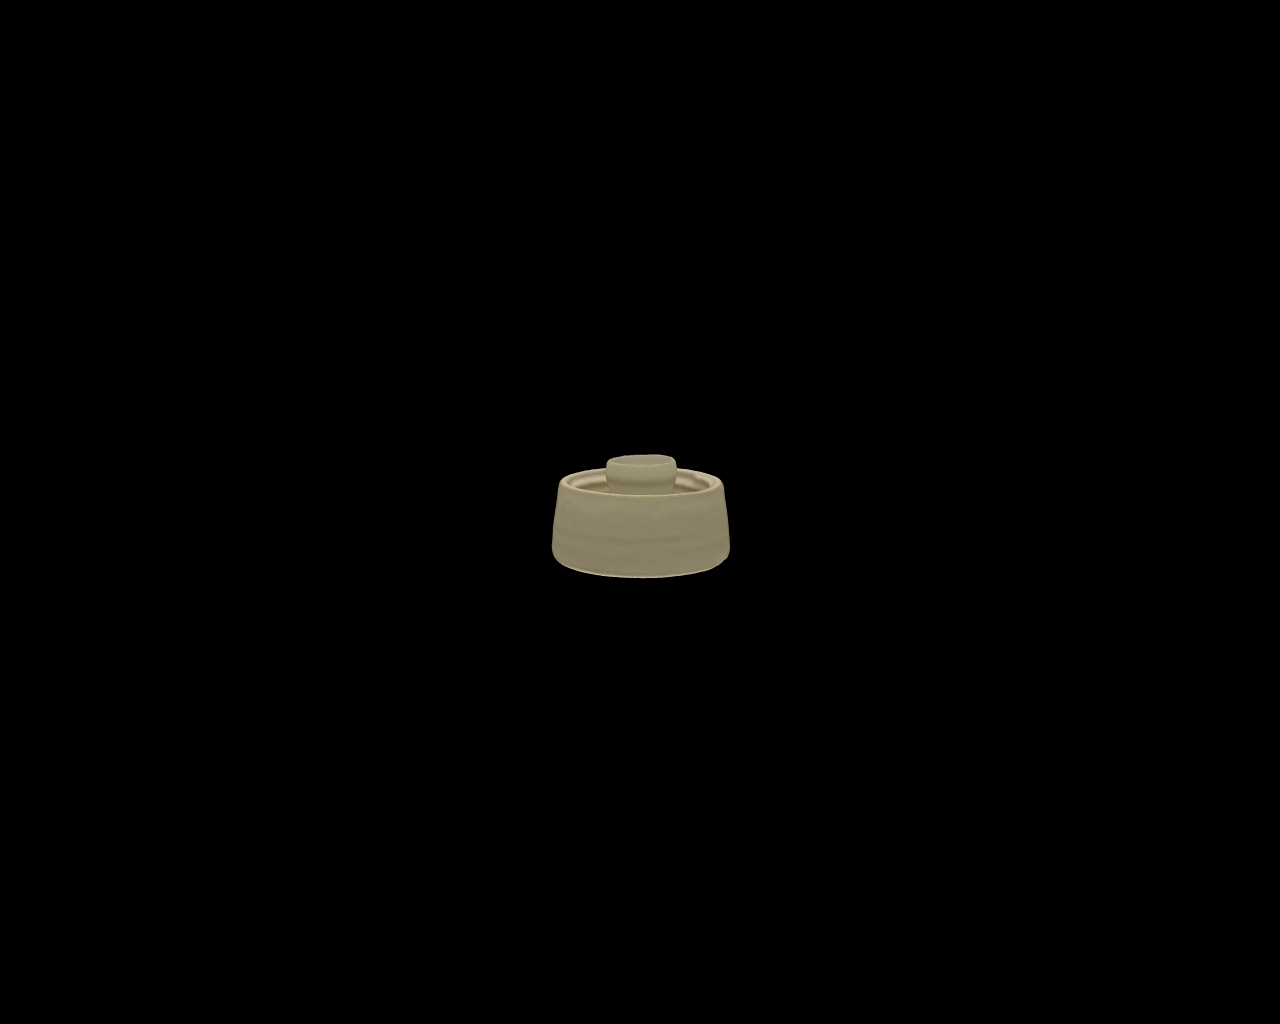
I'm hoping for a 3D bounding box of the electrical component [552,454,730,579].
[{"bbox_3d":[0.001,-0.003,0.650,0.108,0.060,0.108,0,11,0],"label":"electrical component"}]
